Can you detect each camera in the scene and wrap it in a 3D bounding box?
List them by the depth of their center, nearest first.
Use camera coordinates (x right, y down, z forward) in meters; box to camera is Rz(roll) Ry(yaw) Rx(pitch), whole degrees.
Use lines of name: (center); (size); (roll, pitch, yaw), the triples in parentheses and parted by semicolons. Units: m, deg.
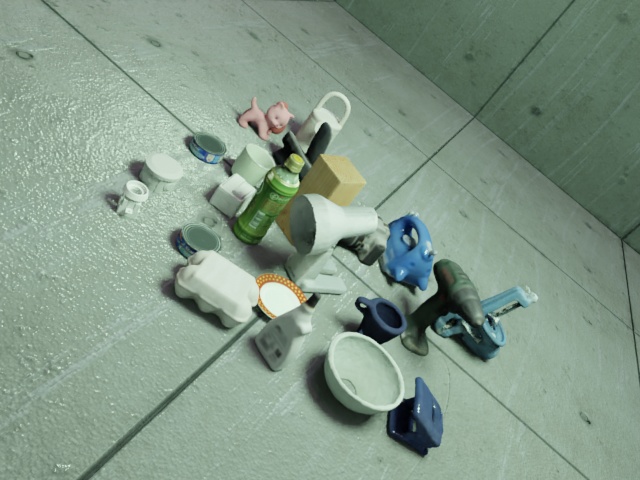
camera: (0.097, -0.030, 1.430); (0.137, 0.100, 0.143); (22, 35, -25)

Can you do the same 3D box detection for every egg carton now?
egg carton: (-0.182, 0.086, 1.028); (0.150, 0.069, 0.107); (33, 32, -8)

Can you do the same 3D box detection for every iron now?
iron: (0.231, 0.002, 1.486); (0.119, 0.141, 0.258); (22, 35, -25)

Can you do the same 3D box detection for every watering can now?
watering can: (0.015, -0.334, 1.646); (0.101, 0.194, 0.172); (22, 35, -25)

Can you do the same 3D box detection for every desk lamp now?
desk lamp: (0.011, 0.004, 1.191); (0.204, 0.213, 0.117); (8, 42, -39)

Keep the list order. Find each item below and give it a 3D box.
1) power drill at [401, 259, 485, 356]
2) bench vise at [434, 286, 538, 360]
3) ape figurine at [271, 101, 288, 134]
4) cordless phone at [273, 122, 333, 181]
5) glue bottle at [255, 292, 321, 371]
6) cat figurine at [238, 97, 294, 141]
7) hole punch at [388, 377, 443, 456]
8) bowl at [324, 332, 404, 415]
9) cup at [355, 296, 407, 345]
power drill: (0.266, 0.157, 1.261); (0.076, 0.208, 0.229); (25, 34, -20)
bench vise: (0.388, 0.174, 1.351); (0.208, 0.219, 0.121); (24, 34, -22)
ape figurine: (-0.121, -0.356, 1.633); (0.076, 0.092, 0.078); (44, 32, 9)
cordless phone: (-0.030, -0.250, 1.502); (0.094, 0.185, 0.147); (5, 45, -42)
glue bottle: (-0.047, 0.149, 0.987); (0.037, 0.173, 0.078); (-6, 52, -49)
cat figurine: (-0.141, -0.343, 1.572); (0.128, 0.117, 0.067); (29, 33, -14)
hole punch: (0.194, 0.329, 1.079); (0.101, 0.091, 0.109); (33, 32, -9)
bowl: (0.069, 0.258, 1.059); (0.168, 0.074, 0.167); (26, 33, -19)
cup: (0.106, 0.174, 1.184); (0.118, 0.095, 0.092); (34, 32, -7)
